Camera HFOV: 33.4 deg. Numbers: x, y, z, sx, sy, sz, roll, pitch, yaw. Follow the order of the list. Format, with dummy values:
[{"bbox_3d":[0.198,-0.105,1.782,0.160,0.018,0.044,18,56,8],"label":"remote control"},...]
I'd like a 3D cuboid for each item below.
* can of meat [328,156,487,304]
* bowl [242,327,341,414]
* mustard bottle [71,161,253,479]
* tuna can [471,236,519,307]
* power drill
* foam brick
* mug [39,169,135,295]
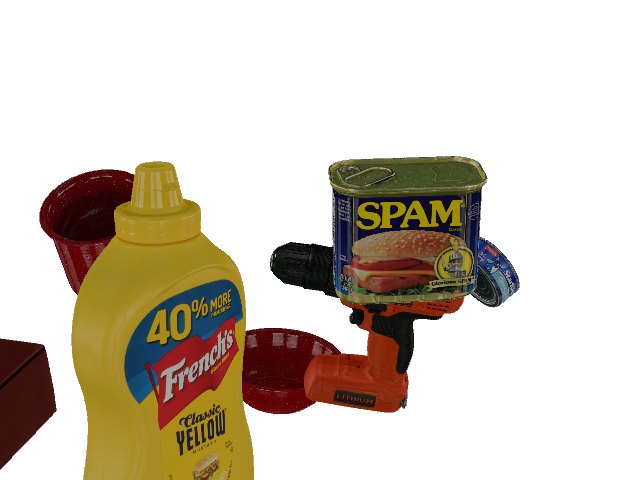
[{"bbox_3d":[0.057,-0.007,0.712,0.102,0.084,0.057,-2,24,-3],"label":"can of meat"},{"bbox_3d":[-0.052,0.168,1.325,0.162,0.055,0.162,4,22,-2],"label":"bowl"},{"bbox_3d":[-0.077,0.056,0.526,0.058,0.192,0.096,13,21,39],"label":"mustard bottle"},{"bbox_3d":[0.197,0.038,1.287,0.033,0.086,0.086,-38,12,-17],"label":"tuna can"},{"bbox_3d":[0.033,0.083,1.037,0.184,0.188,0.057,10,43,-2],"label":"power drill"},{"bbox_3d":[-0.213,0.104,0.675,0.053,0.051,0.078,6,29,22],"label":"foam brick"},{"bbox_3d":[-0.187,-0.007,0.913,0.093,0.081,0.117,-22,46,-15],"label":"mug"}]
